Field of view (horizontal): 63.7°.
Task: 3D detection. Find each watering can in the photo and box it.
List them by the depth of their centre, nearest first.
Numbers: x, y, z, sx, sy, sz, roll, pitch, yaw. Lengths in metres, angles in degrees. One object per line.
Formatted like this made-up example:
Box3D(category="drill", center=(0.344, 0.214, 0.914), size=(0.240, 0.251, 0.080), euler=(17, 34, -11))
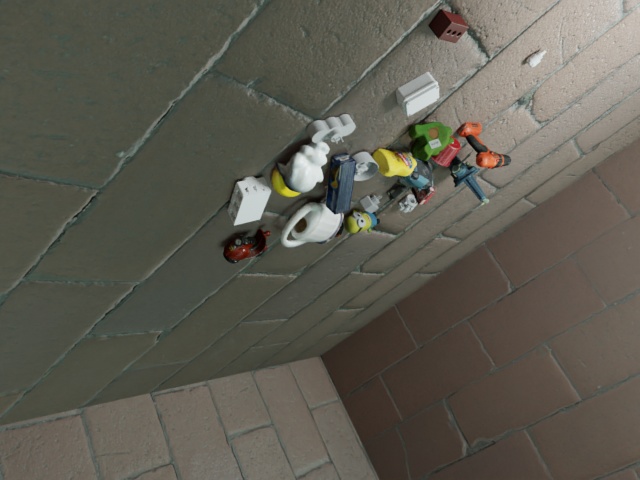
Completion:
Box3D(category="watering can", center=(0.006, -0.091, 1.818), size=(0.343, 0.106, 0.223), euler=(-47, 150, 20))

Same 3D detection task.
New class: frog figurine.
Box3D(category="frog figurine", center=(-0.032, -0.210, 1.486), size=(0.158, 0.125, 0.135), euler=(-25, 141, 23))
